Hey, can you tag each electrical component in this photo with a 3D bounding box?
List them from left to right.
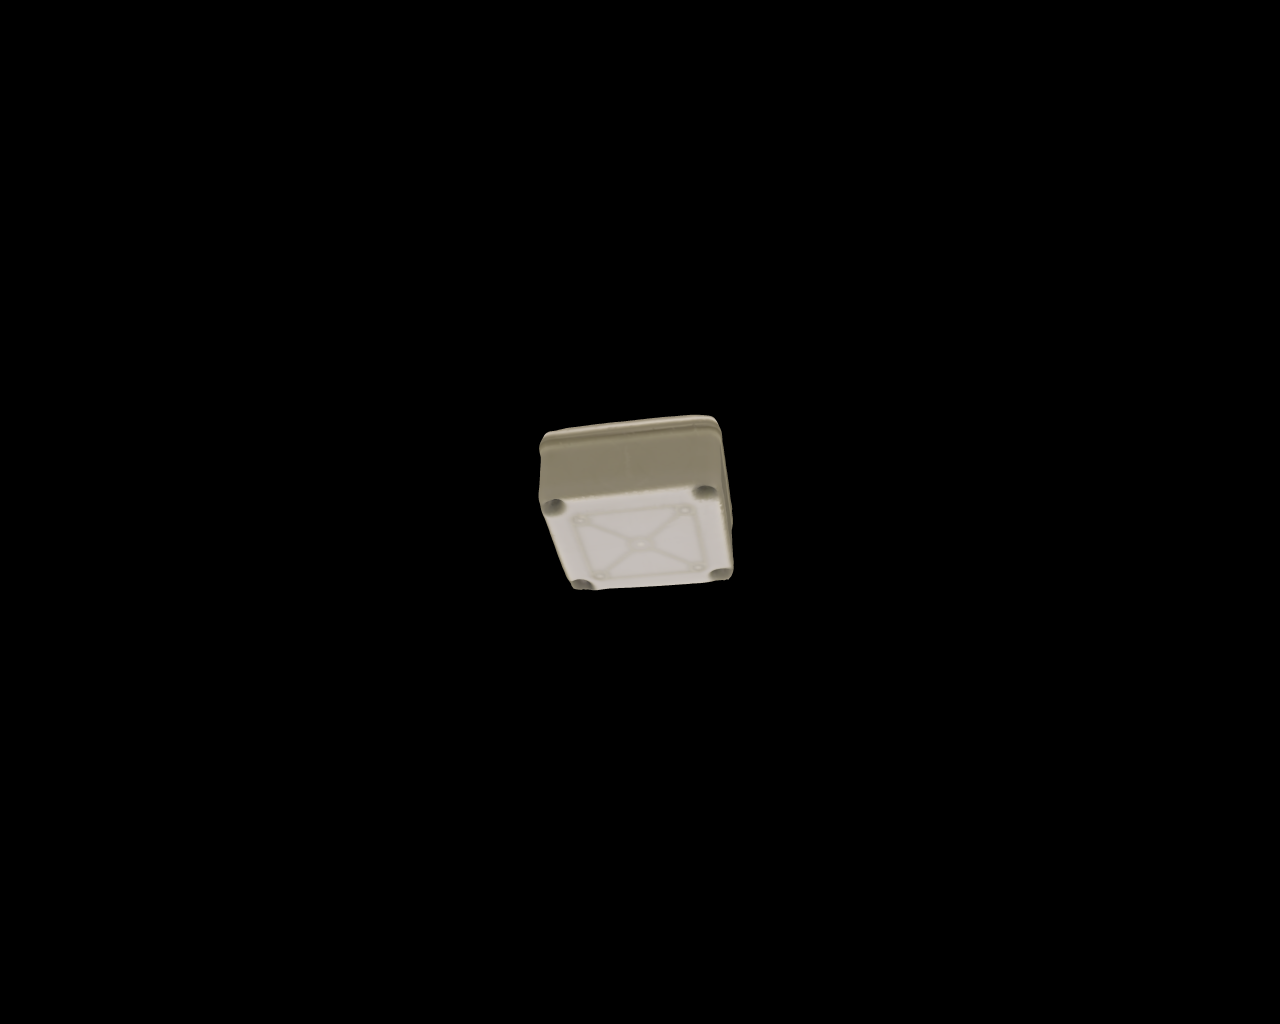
[{"bbox_3d":[0.001,-0.003,0.650,0.109,0.056,0.108,-5,-35,7],"label":"electrical component"}]
